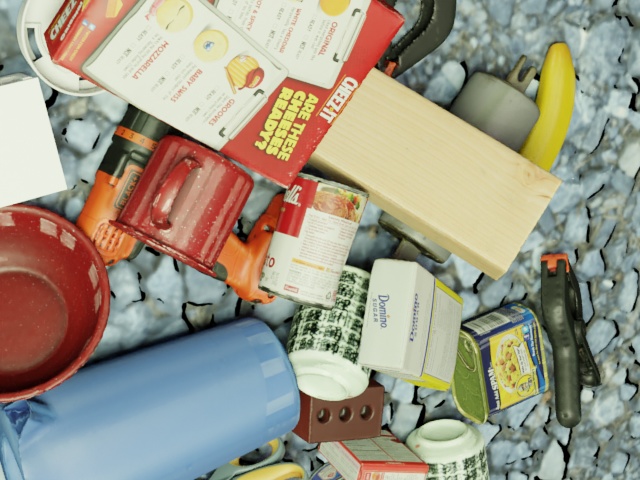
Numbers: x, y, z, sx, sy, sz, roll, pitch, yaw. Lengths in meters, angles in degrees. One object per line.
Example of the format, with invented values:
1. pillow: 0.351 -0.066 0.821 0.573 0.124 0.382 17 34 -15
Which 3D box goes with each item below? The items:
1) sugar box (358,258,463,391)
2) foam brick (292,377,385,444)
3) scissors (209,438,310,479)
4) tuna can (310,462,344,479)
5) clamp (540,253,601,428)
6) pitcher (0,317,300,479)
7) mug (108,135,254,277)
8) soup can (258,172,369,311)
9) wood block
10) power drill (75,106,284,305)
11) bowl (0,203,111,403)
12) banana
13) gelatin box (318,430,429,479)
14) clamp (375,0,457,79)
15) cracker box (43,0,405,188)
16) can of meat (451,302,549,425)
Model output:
1. sugar box: 0.084 0.079 0.956 0.176 0.048 0.093 32 65 -64
2. foam brick: 0.014 0.156 1.002 0.078 0.051 0.053 -1 102 -25
3. scissors: -0.110 0.221 0.962 0.201 0.096 0.016 -10 123 1
4. tuna can: 0.026 0.258 1.042 0.086 0.034 0.086 -6 105 -24
5. clamp: 0.250 0.102 1.083 0.039 0.120 0.171 -12 108 23
6. pitcher: -0.144 0.159 0.896 0.242 0.149 0.145 -19 94 -24
7. mug: -0.104 -0.030 0.810 0.093 0.117 0.081 26 83 8
8. soup can: -0.006 0.001 0.884 0.068 0.069 0.102 17 91 -28
9. wood block: 0.089 -0.061 0.909 0.206 0.090 0.091 32 87 8
10. power drill: -0.096 -0.039 0.904 0.187 0.057 0.184 27 90 -26
11. bowl: -0.244 0.054 0.831 0.162 0.055 0.162 3 67 -7
12. banana: 0.204 -0.095 1.042 0.069 0.037 0.198 36 86 -28
13. gelatin box: 0.049 0.207 1.010 0.073 0.089 0.030 8 100 -27
14. clamp: 0.086 -0.246 0.951 0.164 0.036 0.210 31 88 -27
15. cracker box: -0.071 -0.159 0.797 0.213 0.072 0.164 27 107 -32
16. can of meat: 0.177 0.121 1.069 0.083 0.058 0.102 -19 110 -22
